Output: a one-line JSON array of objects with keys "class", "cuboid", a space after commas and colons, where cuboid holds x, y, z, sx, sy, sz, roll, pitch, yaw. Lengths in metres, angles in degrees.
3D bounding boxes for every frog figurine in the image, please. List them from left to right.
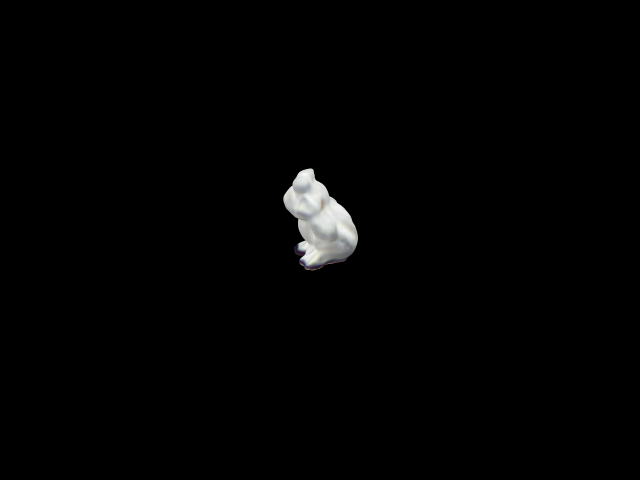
[{"class": "frog figurine", "cuboid": [0.003, -0.043, 0.850, 0.123, 0.157, 0.140, 3, 21, 7]}]
